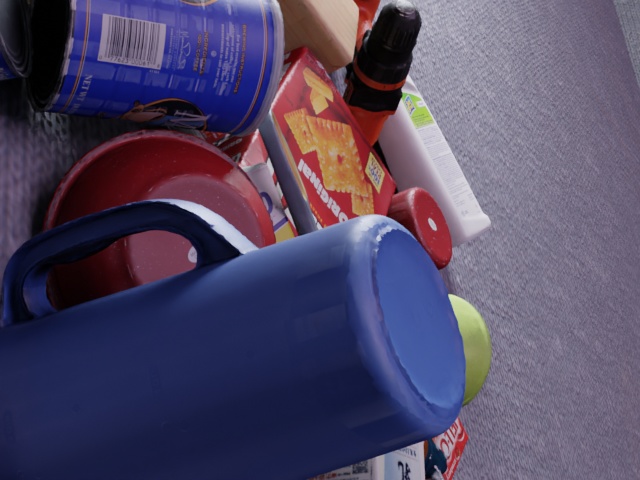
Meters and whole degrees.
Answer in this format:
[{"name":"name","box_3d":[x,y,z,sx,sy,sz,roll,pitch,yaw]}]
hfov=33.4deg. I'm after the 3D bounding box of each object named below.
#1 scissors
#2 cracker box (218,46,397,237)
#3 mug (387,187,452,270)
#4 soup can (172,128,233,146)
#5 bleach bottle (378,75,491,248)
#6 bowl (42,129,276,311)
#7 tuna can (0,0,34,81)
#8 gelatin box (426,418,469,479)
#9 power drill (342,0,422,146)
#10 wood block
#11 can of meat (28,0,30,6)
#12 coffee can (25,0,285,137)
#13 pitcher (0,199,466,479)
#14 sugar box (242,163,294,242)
[{"name":"scissors","box_3d":[-0.005,0.001,0.762,0.096,0.016,0.202,-96,166,-77]},{"name":"cracker box","box_3d":[-0.018,-0.042,0.887,0.164,0.072,0.213,56,30,-23]},{"name":"mug","box_3d":[0.075,0.011,1.010,0.093,0.082,0.117,12,60,-59]},{"name":"soup can","box_3d":[-0.099,-0.120,0.792,0.102,0.069,0.068,56,29,-15]},{"name":"bleach bottle","box_3d":[0.101,-0.110,1.172,0.102,0.068,0.251,-23,89,-64]},{"name":"bowl","box_3d":[-0.086,0.007,0.658,0.161,0.055,0.162,3,84,-30]},{"name":"tuna can","box_3d":[-0.197,-0.135,0.627,0.086,0.034,0.086,169,-89,-90]},{"name":"gelatin box","box_3d":[0.105,0.180,0.999,0.073,0.030,0.089,64,27,-10]},{"name":"power drill","box_3d":[0.049,-0.209,1.050,0.057,0.185,0.187,7,53,-14]},{"name":"wood block","box_3d":[-0.059,-0.236,0.934,0.206,0.091,0.090,49,33,-34]},{"name":"can of meat","box_3d":[-0.195,-0.209,0.701,0.102,0.058,0.084,23,54,-55]},{"name":"coffee can","box_3d":[-0.108,-0.125,0.688,0.140,0.103,0.103,4,64,-29]},{"name":"pitcher","box_3d":[-0.058,0.064,0.543,0.149,0.243,0.145,49,32,-35]},{"name":"sugar box","box_3d":[-0.051,0.045,0.735,0.093,0.048,0.176,-26,102,-29]}]
